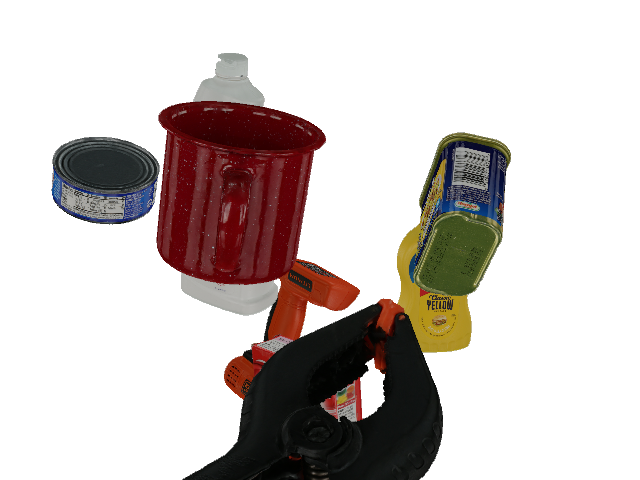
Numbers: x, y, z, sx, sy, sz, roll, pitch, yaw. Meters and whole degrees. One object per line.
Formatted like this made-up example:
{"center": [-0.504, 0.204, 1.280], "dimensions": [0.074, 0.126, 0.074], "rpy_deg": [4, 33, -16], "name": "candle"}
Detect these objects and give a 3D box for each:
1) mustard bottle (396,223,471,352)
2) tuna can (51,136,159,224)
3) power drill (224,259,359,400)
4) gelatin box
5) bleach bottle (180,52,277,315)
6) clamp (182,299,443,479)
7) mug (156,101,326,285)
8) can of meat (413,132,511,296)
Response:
{"center": [0.140, 0.038, 1.292], "dimensions": [0.096, 0.192, 0.058], "rpy_deg": [0, 14, -12], "name": "mustard bottle"}
{"center": [-0.176, -0.049, 0.873], "dimensions": [0.086, 0.034, 0.086], "rpy_deg": [9, 33, -6], "name": "tuna can"}
{"center": [-0.024, 0.126, 1.217], "dimensions": [0.057, 0.188, 0.185], "rpy_deg": [15, 10, -45], "name": "power drill"}
{"center": [-0.010, 0.113, 0.749], "dimensions": [0.030, 0.073, 0.089], "rpy_deg": [-17, 21, -39], "name": "gelatin box"}
{"center": [-0.086, -0.058, 1.058], "dimensions": [0.103, 0.251, 0.068], "rpy_deg": [17, 26, 27], "name": "bleach bottle"}
{"center": [0.006, 0.090, 0.397], "dimensions": [0.120, 0.039, 0.171], "rpy_deg": [27, 50, 19], "name": "clamp"}
{"center": [-0.048, -0.022, 0.593], "dimensions": [0.093, 0.081, 0.117], "rpy_deg": [6, 22, -8], "name": "mug"}
{"center": [0.108, -0.017, 0.825], "dimensions": [0.057, 0.084, 0.102], "rpy_deg": [13, -39, -1], "name": "can of meat"}
